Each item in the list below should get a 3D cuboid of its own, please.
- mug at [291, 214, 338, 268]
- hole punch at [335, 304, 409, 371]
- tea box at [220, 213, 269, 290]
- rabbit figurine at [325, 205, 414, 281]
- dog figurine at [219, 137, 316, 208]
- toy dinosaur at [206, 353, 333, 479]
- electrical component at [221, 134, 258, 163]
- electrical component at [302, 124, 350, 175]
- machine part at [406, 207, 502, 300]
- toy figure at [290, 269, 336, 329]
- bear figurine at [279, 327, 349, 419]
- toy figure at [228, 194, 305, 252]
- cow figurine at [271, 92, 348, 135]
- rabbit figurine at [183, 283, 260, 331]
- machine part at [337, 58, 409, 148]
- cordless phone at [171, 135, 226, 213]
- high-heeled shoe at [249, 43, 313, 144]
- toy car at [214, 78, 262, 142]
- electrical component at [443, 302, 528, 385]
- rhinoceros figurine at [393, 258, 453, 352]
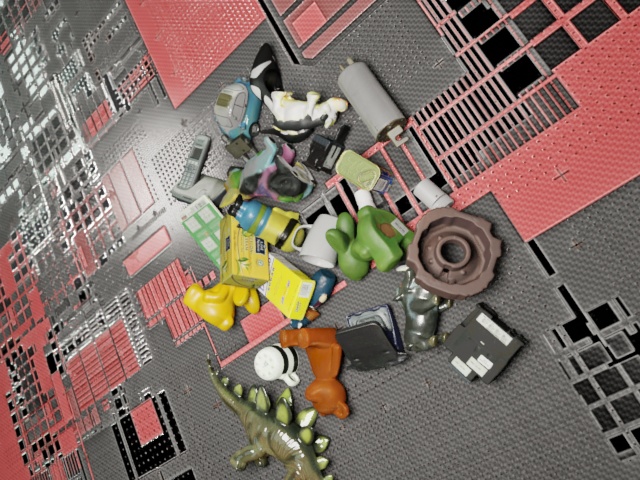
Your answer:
[{"bbox_3d":[-0.002,-0.004,1.187,0.110,0.080,0.107,17,73,12],"label":"mug"},{"bbox_3d":[0.108,0.203,1.122,0.142,0.092,0.115,-21,107,25],"label":"hole punch"},{"bbox_3d":[-0.178,0.022,1.254,0.068,0.098,0.169,-38,51,45],"label":"tea box"},{"bbox_3d":[0.085,0.019,1.110,0.159,0.121,0.170,40,132,0],"label":"rabbit figurine"},{"bbox_3d":[-0.137,-0.125,1.270,0.219,0.108,0.191,-42,71,27],"label":"dog figurine"},{"bbox_3d":[-0.110,0.436,1.222,0.472,0.105,0.198,28,94,20],"label":"toy dinosaur"},{"bbox_3d":[-0.198,-0.231,1.322,0.063,0.094,0.021,-26,32,35],"label":"electrical component"},{"bbox_3d":[0.017,-0.208,1.197,0.048,0.075,0.119,32,107,28],"label":"electrical component"},{"bbox_3d":[0.249,0.027,1.014,0.179,0.056,0.179,-2,69,4],"label":"machine part"},{"bbox_3d":[-0.017,0.138,1.206,0.058,0.064,0.154,26,109,-9],"label":"toy figure"},{"bbox_3d":[-0.009,0.287,1.157,0.120,0.132,0.195,-12,75,56],"label":"bear figurine"},{"bbox_3d":[-0.121,-0.034,1.221,0.082,0.180,0.089,-47,24,42],"label":"toy figure"},{"bbox_3d":[-0.023,-0.277,1.186,0.167,0.068,0.098,8,107,10],"label":"cow figurine"},{"bbox_3d":[-0.223,0.121,1.301,0.163,0.121,0.173,28,82,36],"label":"rabbit figurine"},{"bbox_3d":[0.109,-0.293,1.146,0.079,0.079,0.243,-39,70,23],"label":"machine part"},{"bbox_3d":[-0.291,-0.172,1.377,0.147,0.088,0.184,18,92,31],"label":"cordless phone"},{"bbox_3d":[-0.083,-0.350,1.265,0.145,0.086,0.248,0,92,28],"label":"high-heeled shoe"},{"bbox_3d":[-0.205,-0.324,1.321,0.109,0.103,0.161,24,101,29],"label":"toy car"},{"bbox_3d":[0.303,0.201,1.011,0.115,0.058,0.134,45,109,27],"label":"electrical component"},{"bbox_3d":[0.201,0.127,1.073,0.112,0.073,0.190,-5,86,41],"label":"rhinoceros figurine"}]
